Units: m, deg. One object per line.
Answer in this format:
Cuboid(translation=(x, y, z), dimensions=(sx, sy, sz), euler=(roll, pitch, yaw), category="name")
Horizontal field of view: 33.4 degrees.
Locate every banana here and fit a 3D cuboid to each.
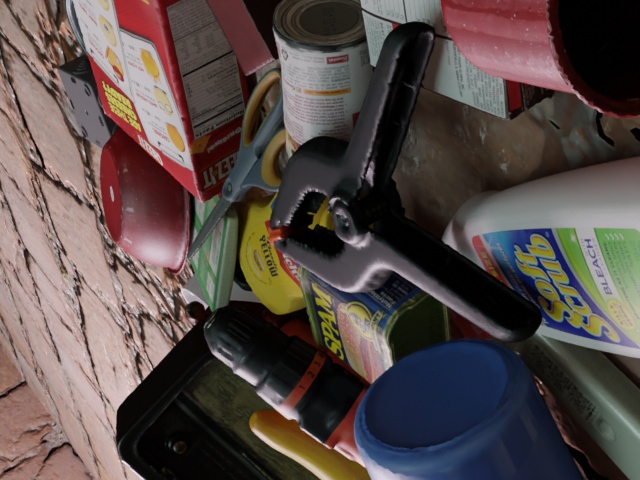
Cuboid(translation=(0.018, 0.203, 0.866), dimensions=(0.037, 0.069, 0.198), euler=(-22, 105, 45), category="banana")

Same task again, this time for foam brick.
Cuboid(translation=(-0.037, -0.155, 0.684), dimensions=(0.078, 0.053, 0.051), euler=(61, 157, -8), category="foam brick")

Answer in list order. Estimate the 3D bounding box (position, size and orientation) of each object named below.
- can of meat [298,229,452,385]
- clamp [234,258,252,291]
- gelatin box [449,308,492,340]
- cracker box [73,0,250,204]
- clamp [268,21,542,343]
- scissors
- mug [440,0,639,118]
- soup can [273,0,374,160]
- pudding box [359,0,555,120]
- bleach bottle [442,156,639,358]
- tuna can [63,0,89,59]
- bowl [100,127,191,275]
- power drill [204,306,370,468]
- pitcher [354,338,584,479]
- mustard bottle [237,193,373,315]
Cuboid(translation=(0.039, 0.051, 0.696), dimensions=(0.084, 0.057, 0.102), euler=(36, 152, 37), category="can of meat")
Cuboid(translation=(-0.104, -0.023, 1.000), dimensions=(0.172, 0.039, 0.120), euler=(16, 116, 60), category="clamp")
Cuboid(translation=(0.075, 0.055, 0.745), dimensions=(0.073, 0.030, 0.089), euler=(55, 156, 11), category="gelatin box")
Cuboid(translation=(-0.126, -0.160, 0.834), dimensions=(0.164, 0.072, 0.214), euler=(41, 152, 37), category="cracker box")
Cuboid(translation=(0.033, -0.009, 0.592), dimensions=(0.210, 0.036, 0.164), euler=(-26, 87, 60), category="clamp")
Cuboid(translation=(-0.053, -0.032, 0.797), dimensions=(0.096, 0.016, 0.202), euler=(57, 134, 39), category="scissors")
Cuboid(translation=(0.104, -0.113, 0.425), dimensions=(0.082, 0.093, 0.117), euler=(28, 112, 58), category="mug")
Cuboid(translation=(0.008, -0.095, 0.647), dimensions=(0.069, 0.068, 0.102), euler=(41, 151, 36), category="soup can")
Cuboid(translation=(0.065, -0.120, 0.541), dimensions=(0.114, 0.039, 0.090), euler=(30, 143, 45), category="pudding box")
Cuboid(translation=(0.133, 0.015, 0.541), dimensions=(0.102, 0.068, 0.251), euler=(61, 159, -7), category="bleach bottle")
Cuboid(translation=(-0.200, -0.198, 0.982), dimensions=(0.086, 0.033, 0.086), euler=(45, 153, 29), category="tuna can")
Cuboid(translation=(-0.165, -0.045, 0.979), dimensions=(0.162, 0.055, 0.162), euler=(173, 90, -68), category="bowl")
Cuboid(translation=(-0.006, 0.106, 0.811), dimensions=(0.184, 0.057, 0.187), euler=(38, -179, -3), category="power drill")
Cuboid(translation=(0.103, 0.186, 0.661), dimensions=(0.145, 0.149, 0.242), euler=(17, 140, 53), category="pitcher")
Cuboid(translation=(-0.006, 0.001, 0.802), dimensions=(0.192, 0.058, 0.096), euler=(-21, 87, 66), category="mustard bottle")
